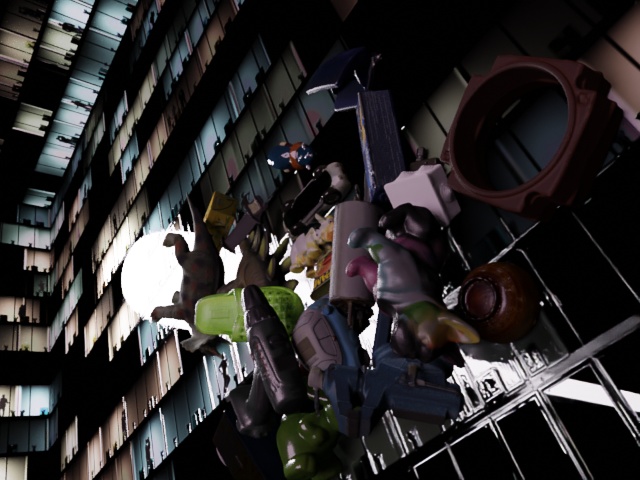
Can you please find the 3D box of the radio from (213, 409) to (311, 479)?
[{"bbox_3d":[-0.095,0.412,1.006,0.230,0.131,0.073,37,110,50],"label":"radio"}]

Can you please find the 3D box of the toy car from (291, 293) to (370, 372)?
[{"bbox_3d":[0.005,0.174,0.899,0.109,0.103,0.162,-45,58,38],"label":"toy car"}]

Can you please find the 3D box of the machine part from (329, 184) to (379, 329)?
[{"bbox_3d":[0.057,0.025,0.889,0.079,0.079,0.243,-21,58,48],"label":"machine part"}]

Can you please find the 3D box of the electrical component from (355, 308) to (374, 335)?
[{"bbox_3d":[0.055,0.141,0.958,0.102,0.045,0.078,-45,50,36],"label":"electrical component"}]

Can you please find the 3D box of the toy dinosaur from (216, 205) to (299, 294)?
[{"bbox_3d":[-0.133,0.075,1.181,0.198,0.105,0.472,-58,38,13],"label":"toy dinosaur"}]

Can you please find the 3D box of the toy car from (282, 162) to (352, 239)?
[{"bbox_3d":[-0.013,-0.078,1.099,0.201,0.056,0.073,-45,54,38],"label":"toy car"}]

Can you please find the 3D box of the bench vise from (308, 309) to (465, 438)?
[{"bbox_3d":[0.101,0.174,0.801,0.224,0.128,0.241,-1,47,17],"label":"bench vise"}]

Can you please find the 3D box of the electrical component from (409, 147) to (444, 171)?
[{"bbox_3d":[0.177,-0.111,0.889,0.063,0.021,0.094,-8,74,51],"label":"electrical component"}]

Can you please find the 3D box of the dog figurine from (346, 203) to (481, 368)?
[{"bbox_3d":[0.144,0.066,0.743,0.219,0.191,0.108,47,149,27],"label":"dog figurine"}]

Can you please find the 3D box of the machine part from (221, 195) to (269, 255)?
[{"bbox_3d":[-0.168,-0.035,1.196,0.139,0.039,0.084,-53,36,4],"label":"machine part"}]

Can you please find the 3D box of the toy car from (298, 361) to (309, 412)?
[{"bbox_3d":[-0.031,0.244,1.035,0.202,0.053,0.089,-65,22,16],"label":"toy car"}]

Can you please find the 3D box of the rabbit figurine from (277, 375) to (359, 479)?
[{"bbox_3d":[0.018,0.315,0.930,0.170,0.121,0.159,-39,42,17],"label":"rabbit figurine"}]

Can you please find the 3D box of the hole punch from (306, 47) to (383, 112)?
[{"bbox_3d":[0.044,-0.327,1.070,0.142,0.092,0.115,5,81,56],"label":"hole punch"}]

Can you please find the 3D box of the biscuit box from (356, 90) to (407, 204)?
[{"bbox_3d":[0.107,-0.164,0.946,0.059,0.063,0.202,94,170,-67],"label":"biscuit box"}]

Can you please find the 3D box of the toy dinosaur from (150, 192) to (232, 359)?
[{"bbox_3d":[-0.283,0.101,1.275,0.192,0.131,0.404,12,101,21],"label":"toy dinosaur"}]

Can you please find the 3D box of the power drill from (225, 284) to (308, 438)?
[{"bbox_3d":[-0.101,0.220,0.925,0.232,0.086,0.207,56,131,40],"label":"power drill"}]

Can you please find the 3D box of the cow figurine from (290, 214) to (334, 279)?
[{"bbox_3d":[0.000,-0.003,1.050,0.167,0.068,0.098,-45,40,41],"label":"cow figurine"}]

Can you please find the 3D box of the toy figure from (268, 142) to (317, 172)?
[{"bbox_3d":[-0.056,-0.185,1.181,0.155,0.064,0.058,6,48,48],"label":"toy figure"}]

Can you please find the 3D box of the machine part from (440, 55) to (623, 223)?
[{"bbox_3d":[0.272,-0.138,0.723,0.201,0.087,0.201,33,108,50],"label":"machine part"}]

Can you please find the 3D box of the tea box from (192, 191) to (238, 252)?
[{"bbox_3d":[-0.270,-0.025,1.371,0.098,0.068,0.169,-96,29,-58],"label":"tea box"}]
